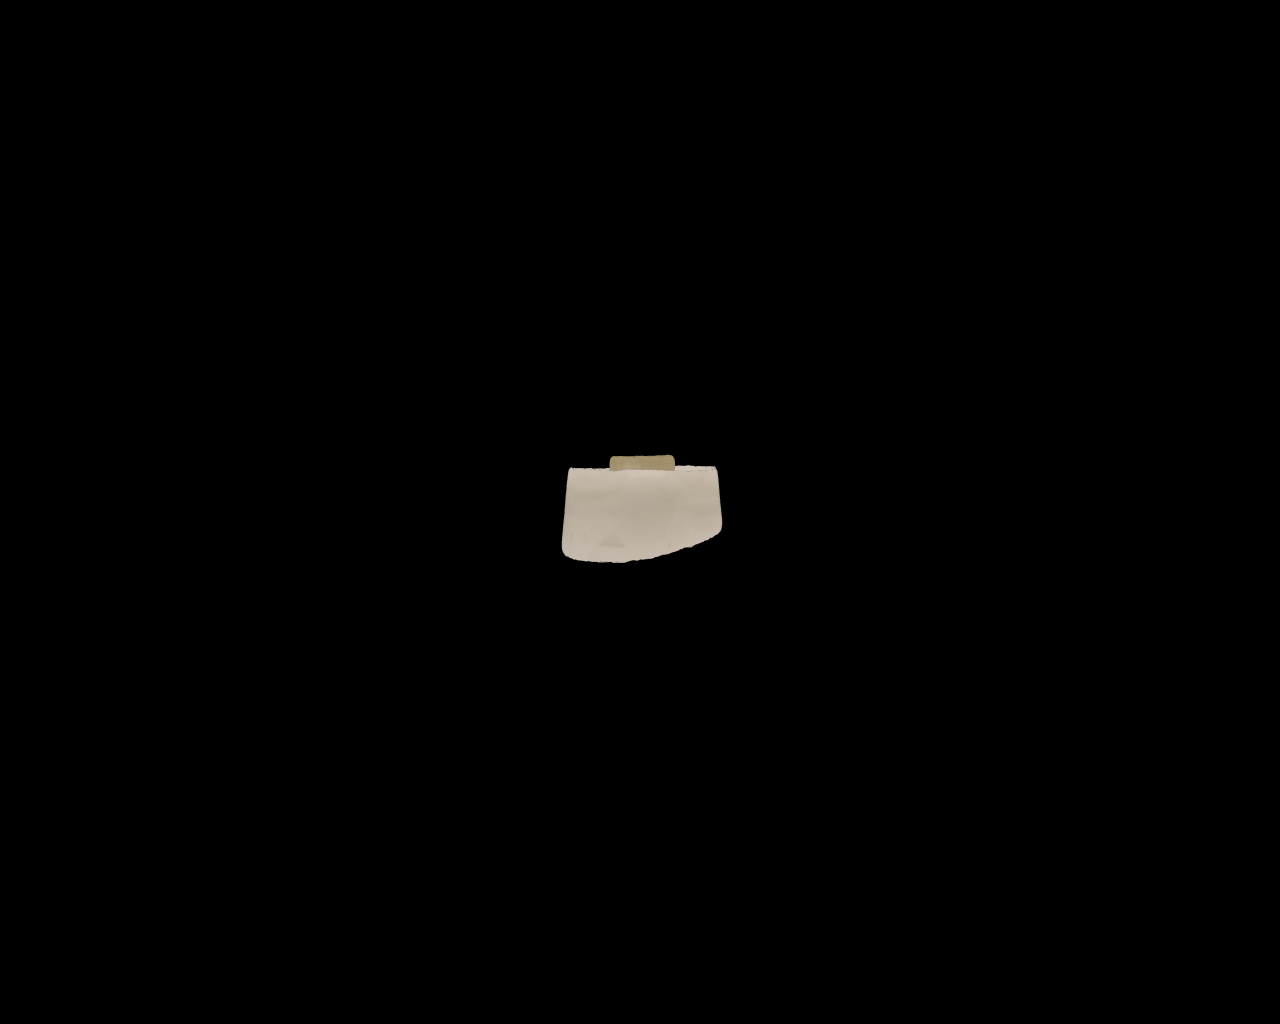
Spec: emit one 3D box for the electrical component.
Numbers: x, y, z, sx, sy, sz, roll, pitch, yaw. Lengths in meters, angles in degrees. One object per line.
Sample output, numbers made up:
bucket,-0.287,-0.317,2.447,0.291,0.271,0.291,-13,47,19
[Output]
electrical component,0.001,-0.003,0.650,0.099,0.064,0.099,0,4,0
